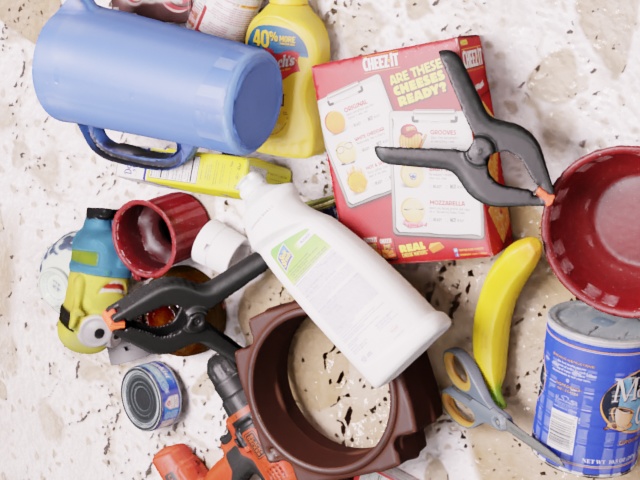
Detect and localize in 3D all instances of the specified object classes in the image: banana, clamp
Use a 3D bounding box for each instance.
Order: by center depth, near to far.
[{"bbox_3d":[0.148,-0.094,0.984,0.171,0.039,0.120,26,109,6],"label":"clamp"},{"bbox_3d":[0.185,0.072,1.069,0.070,0.037,0.198,40,135,47],"label":"banana"},{"bbox_3d":[-0.140,0.092,1.204,0.036,0.209,0.165,43,135,51],"label":"clamp"}]

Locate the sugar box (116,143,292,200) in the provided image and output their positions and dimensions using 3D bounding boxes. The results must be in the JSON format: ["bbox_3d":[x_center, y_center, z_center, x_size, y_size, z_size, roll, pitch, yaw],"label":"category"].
[{"bbox_3d":[-0.131,-0.074,1.196,0.176,0.093,0.048,6,87,29],"label":"sugar box"}]

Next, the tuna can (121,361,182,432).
[{"bbox_3d":[-0.214,0.198,1.349,0.086,0.033,0.086,8,102,42],"label":"tuna can"}]

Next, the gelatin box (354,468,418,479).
[{"bbox_3d":[0.078,0.297,1.217,0.089,0.030,0.073,23,113,24],"label":"gelatin box"}]

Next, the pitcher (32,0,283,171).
[{"bbox_3d":[-0.164,-0.154,1.106,0.243,0.149,0.145,16,78,26],"label":"pitcher"}]

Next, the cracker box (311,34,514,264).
[{"bbox_3d":[0.094,-0.086,1.075,0.164,0.072,0.214,-5,100,31],"label":"cracker box"}]

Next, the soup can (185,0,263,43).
[{"bbox_3d":[-0.101,-0.249,1.146,0.068,0.068,0.102,36,118,18],"label":"soup can"}]

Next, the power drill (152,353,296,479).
[{"bbox_3d":[-0.123,0.250,1.307,0.188,0.057,0.184,-39,79,34],"label":"power drill"}]

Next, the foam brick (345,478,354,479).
[{"bbox_3d":[0.006,0.295,1.247,0.053,0.051,0.078,25,115,22],"label":"foam brick"}]

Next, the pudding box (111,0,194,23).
[{"bbox_3d":[-0.183,-0.292,1.199,0.114,0.039,0.090,9,108,29],"label":"pudding box"}]

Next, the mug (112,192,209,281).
[{"bbox_3d":[-0.187,-0.001,1.259,0.093,0.081,0.117,34,118,18],"label":"mug"}]

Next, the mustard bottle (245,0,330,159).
[{"bbox_3d":[-0.035,-0.187,1.130,0.096,0.058,0.192,15,110,33],"label":"mustard bottle"}]

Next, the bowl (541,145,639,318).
[{"bbox_3d":[0.291,-0.012,0.987,0.162,0.055,0.162,9,108,29],"label":"bowl"}]

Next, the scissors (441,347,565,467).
[{"bbox_3d":[0.174,0.161,1.065,0.202,0.016,0.096,2,106,66],"label":"scissors"}]

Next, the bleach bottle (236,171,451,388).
[{"bbox_3d":[0.011,0.024,1.071,0.103,0.068,0.251,-45,77,15],"label":"bleach bottle"}]

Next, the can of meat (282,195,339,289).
[{"bbox_3d":[-0.008,0.001,1.169,0.102,0.057,0.084,-13,99,33],"label":"can of meat"}]

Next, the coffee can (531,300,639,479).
[{"bbox_3d":[0.261,0.141,1.020,0.103,0.102,0.140,13,110,27],"label":"coffee can"}]
